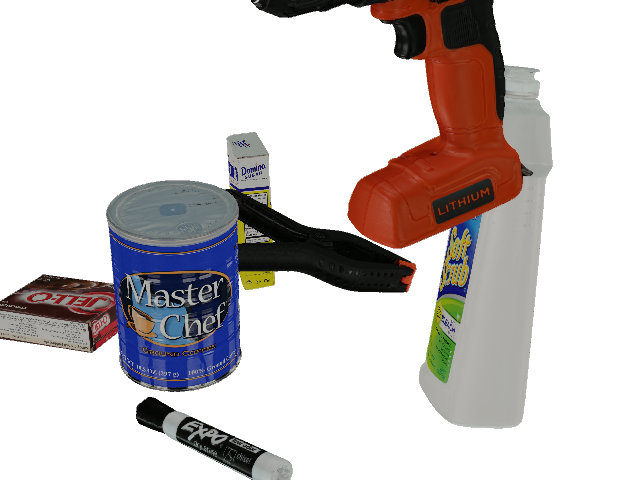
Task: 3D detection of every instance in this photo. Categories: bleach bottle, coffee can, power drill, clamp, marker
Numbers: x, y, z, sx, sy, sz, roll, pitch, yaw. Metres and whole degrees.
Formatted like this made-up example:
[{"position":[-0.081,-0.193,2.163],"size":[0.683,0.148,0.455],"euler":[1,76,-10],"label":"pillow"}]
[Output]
[{"position":[0.123,0.001,0.765],"size":[0.068,0.251,0.102],"euler":[3,14,-9],"label":"bleach bottle"},{"position":[-0.116,0.036,0.863],"size":[0.103,0.140,0.103],"euler":[1,29,-1],"label":"coffee can"},{"position":[0.048,-0.092,0.569],"size":[0.184,0.188,0.057],"euler":[-22,37,-25],"label":"power drill"},{"position":[-0.011,0.014,1.033],"size":[0.210,0.036,0.164],"euler":[18,23,-1],"label":"clamp"},{"position":[-0.067,0.120,0.639],"size":[0.121,0.020,0.020],"euler":[16,10,38],"label":"marker"}]

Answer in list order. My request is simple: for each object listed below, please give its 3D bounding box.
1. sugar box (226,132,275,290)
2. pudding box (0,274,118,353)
[{"position":[-0.088,-0.037,1.330],"size":[0.048,0.176,0.093],"euler":[-9,24,-10],"label":"sugar box"},{"position":[-0.248,0.070,1.043],"size":[0.114,0.039,0.090],"euler":[4,19,20],"label":"pudding box"}]
